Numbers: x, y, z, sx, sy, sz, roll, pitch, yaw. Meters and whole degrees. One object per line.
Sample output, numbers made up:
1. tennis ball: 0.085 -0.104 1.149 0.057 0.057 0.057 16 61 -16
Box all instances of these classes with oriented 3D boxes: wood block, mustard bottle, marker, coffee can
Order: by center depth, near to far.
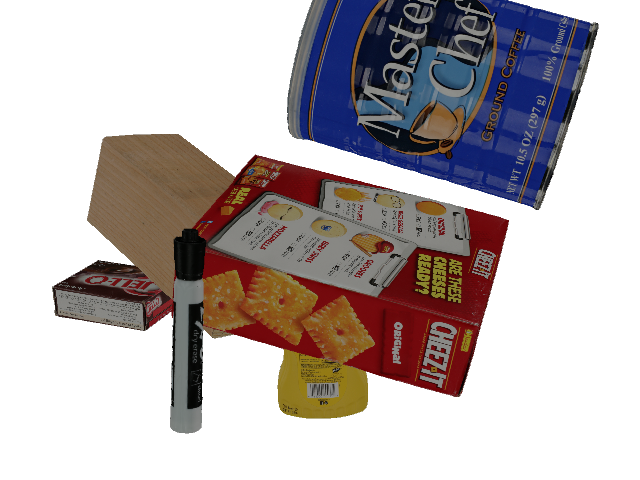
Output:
1. coffee can: 0.064 -0.085 0.573 0.140 0.103 0.102 18 3 9
2. marker: -0.077 0.053 0.621 0.020 0.121 0.020 3 13 -1
3. wood block: -0.112 -0.011 0.951 0.090 0.091 0.206 -8 34 -43
4. mustard bottle: 0.001 0.090 1.107 0.096 0.192 0.058 -1 23 1

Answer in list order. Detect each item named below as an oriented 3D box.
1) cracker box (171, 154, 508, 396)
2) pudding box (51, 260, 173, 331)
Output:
1. cracker box: 0.019 0.021 0.792 0.214 0.072 0.164 15 31 10
2. pudding box: -0.212 0.057 1.133 0.114 0.039 0.090 5 18 20
